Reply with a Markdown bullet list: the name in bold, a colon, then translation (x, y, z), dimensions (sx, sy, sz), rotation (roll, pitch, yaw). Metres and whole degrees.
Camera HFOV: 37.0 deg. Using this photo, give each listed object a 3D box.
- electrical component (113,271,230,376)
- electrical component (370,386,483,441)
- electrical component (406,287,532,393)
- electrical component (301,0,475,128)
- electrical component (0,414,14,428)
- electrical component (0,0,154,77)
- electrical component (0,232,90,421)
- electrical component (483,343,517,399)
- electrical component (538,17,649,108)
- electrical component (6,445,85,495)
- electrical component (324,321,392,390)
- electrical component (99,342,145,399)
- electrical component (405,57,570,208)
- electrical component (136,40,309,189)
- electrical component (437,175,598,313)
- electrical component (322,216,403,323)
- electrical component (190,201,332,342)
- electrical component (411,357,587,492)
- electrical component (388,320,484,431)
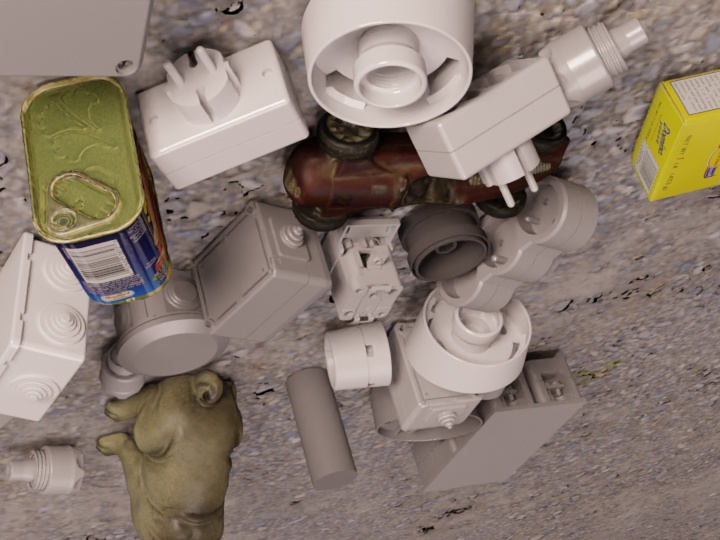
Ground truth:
- **electrical component**: translation (-0.138, 0.040, 0.778), dimensions (0.080, 0.051, 0.080), rotation (-13, 150, -8)
- **electrical component**: translation (0.060, 0.133, 1.028), dimensions (0.099, 0.064, 0.099), rotation (-13, 150, -8)
- **electrical component**: translation (0.091, 0.056, 0.888), dimensions (0.099, 0.099, 0.064), rotation (-8, 143, -17)
- **electrical component**: translation (0.017, -0.126, 0.596), dimensions (0.099, 0.064, 0.099), rotation (-2, 151, -1)
- **electrical component**: translation (-0.281, 0.074, 0.760), dimensions (0.100, 0.048, 0.100), rotation (-36, 146, 29)
- **electrical component**: translation (-0.146, -0.140, 0.468), dimensions (0.109, 0.056, 0.108), rotation (-4, 148, -23)
- **electrical component**: translation (-0.211, 0.039, 0.692), dimensions (0.048, 0.099, 0.099), rotation (18, 136, -28)
- **electrical component**: translation (0.111, 0.083, 0.968), dimensions (0.048, 0.066, 0.055), rotation (-5, 114, -22)
- **electrical component**: translation (0.144, -0.130, 0.655), dimensions (0.062, 0.043, 0.043), rotation (-29, 149, 16)
- **electrical component**: translation (-0.275, 0.174, 0.937), dimensions (0.062, 0.043, 0.043), rotation (6, 142, -33)
- **electrical component**: translation (-0.003, 0.073, 0.906), dimensions (0.047, 0.055, 0.055), rotation (-8, 149, -10)
- **electrical component**: translation (-0.181, 0.071, 0.825), dimensions (0.035, 0.035, 0.061), rotation (-5, 146, -21)
- **electrical component**: translation (0.085, -0.075, 0.651), dimensions (0.083, 0.047, 0.075), rotation (-33, 109, -16)
- **electrical component**: translation (-0.082, -0.095, 0.587), dimensions (0.083, 0.047, 0.075), rotation (-21, 150, 6)
- **electrical component**: translation (0.130, -0.016, 0.829), dimensions (0.074, 0.052, 0.138), rotation (11, 139, -40)
- **electrical component**: translation (0.000, 0.000, 0.774), dimensions (0.042, 0.063, 0.081), rotation (-2, 146, -22)
- **electrical component**: translation (-0.062, 0.000, 0.741), dimensions (0.061, 0.061, 0.096), rotation (12, 139, -41)
- **electrical component**: translation (0.136, 0.158, 1.115), dimensions (0.105, 0.060, 0.186), rotation (-3, 147, -25)
- **electrical component**: translation (0.061, 0.098, 0.938), dimensions (0.062, 0.096, 0.061), rotation (-4, 148, -22)
